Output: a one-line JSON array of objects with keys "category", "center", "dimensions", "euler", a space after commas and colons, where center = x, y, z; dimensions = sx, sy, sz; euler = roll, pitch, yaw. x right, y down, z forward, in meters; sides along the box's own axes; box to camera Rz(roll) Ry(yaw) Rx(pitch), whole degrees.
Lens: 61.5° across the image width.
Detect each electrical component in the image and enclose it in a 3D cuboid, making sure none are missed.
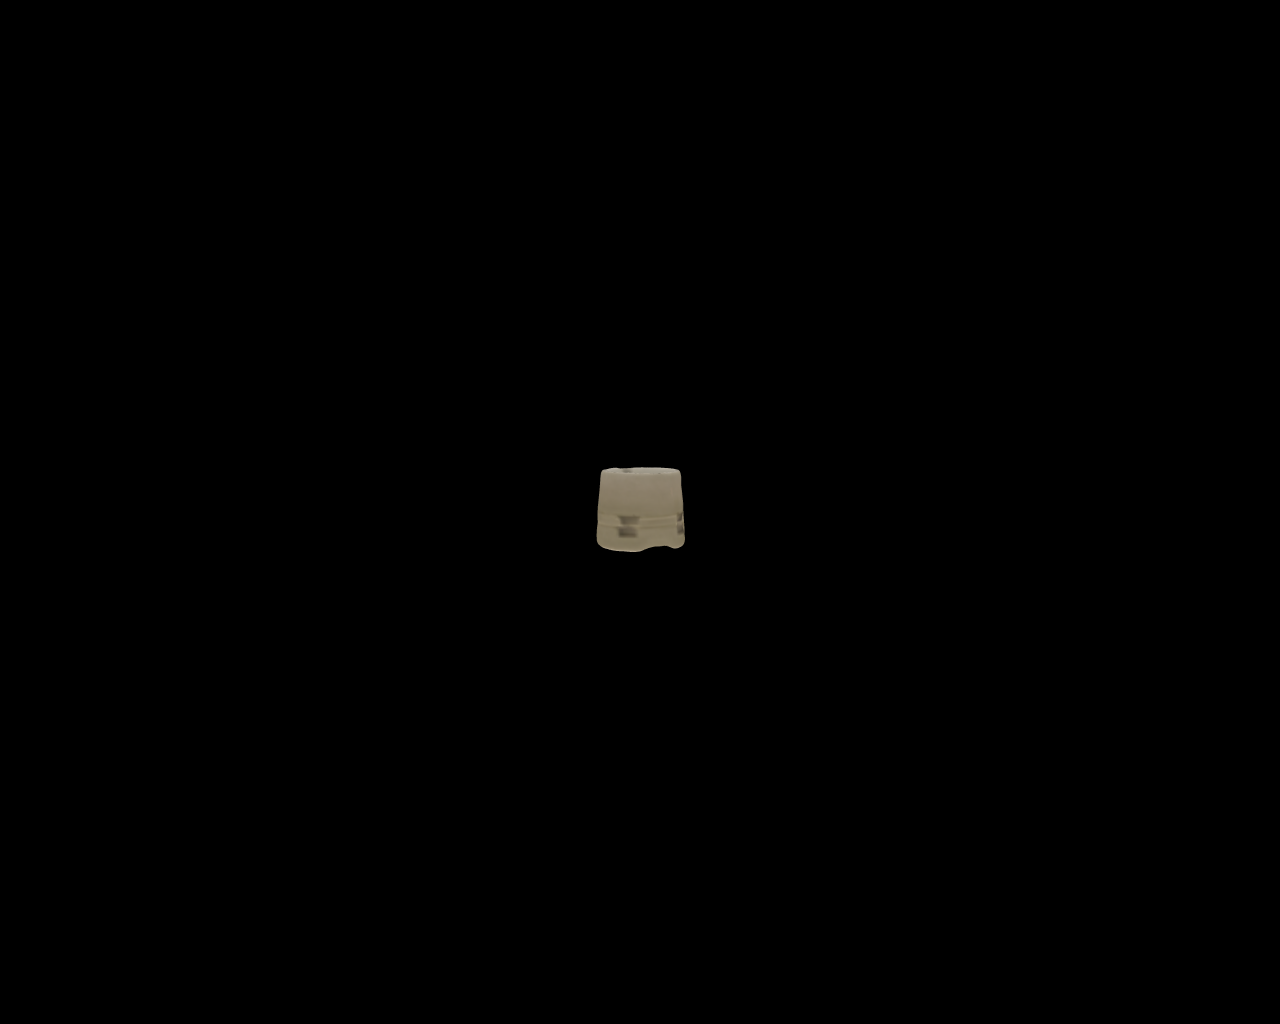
[{"category": "electrical component", "center": [0.001, -0.003, 0.650], "dimensions": [0.055, 0.047, 0.055], "euler": [0, 7, 0]}]
